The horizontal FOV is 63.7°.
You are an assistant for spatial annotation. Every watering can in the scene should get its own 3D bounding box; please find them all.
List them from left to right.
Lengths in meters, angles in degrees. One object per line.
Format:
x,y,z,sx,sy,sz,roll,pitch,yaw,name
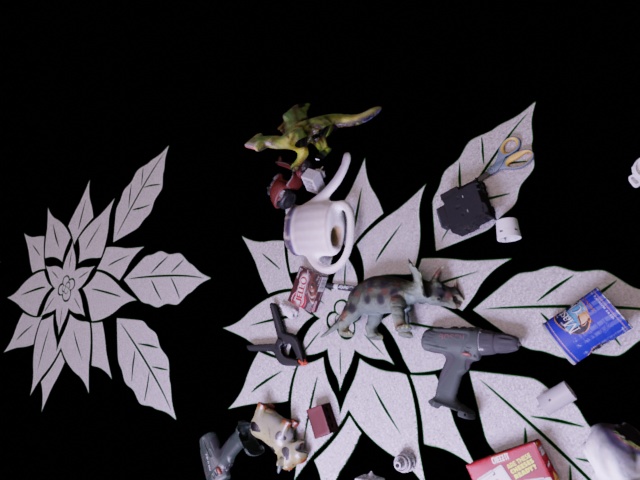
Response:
0.005,-0.075,1.495,0.224,0.351,0.103,-4,-12,32,watering can

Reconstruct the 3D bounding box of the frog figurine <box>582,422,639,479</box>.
0.572,0.449,1.012,0.122,0.158,0.139,19,15,-23,frog figurine

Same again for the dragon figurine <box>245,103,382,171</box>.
-0.035,-0.359,1.586,0.411,0.248,0.119,-28,-40,-4,dragon figurine
